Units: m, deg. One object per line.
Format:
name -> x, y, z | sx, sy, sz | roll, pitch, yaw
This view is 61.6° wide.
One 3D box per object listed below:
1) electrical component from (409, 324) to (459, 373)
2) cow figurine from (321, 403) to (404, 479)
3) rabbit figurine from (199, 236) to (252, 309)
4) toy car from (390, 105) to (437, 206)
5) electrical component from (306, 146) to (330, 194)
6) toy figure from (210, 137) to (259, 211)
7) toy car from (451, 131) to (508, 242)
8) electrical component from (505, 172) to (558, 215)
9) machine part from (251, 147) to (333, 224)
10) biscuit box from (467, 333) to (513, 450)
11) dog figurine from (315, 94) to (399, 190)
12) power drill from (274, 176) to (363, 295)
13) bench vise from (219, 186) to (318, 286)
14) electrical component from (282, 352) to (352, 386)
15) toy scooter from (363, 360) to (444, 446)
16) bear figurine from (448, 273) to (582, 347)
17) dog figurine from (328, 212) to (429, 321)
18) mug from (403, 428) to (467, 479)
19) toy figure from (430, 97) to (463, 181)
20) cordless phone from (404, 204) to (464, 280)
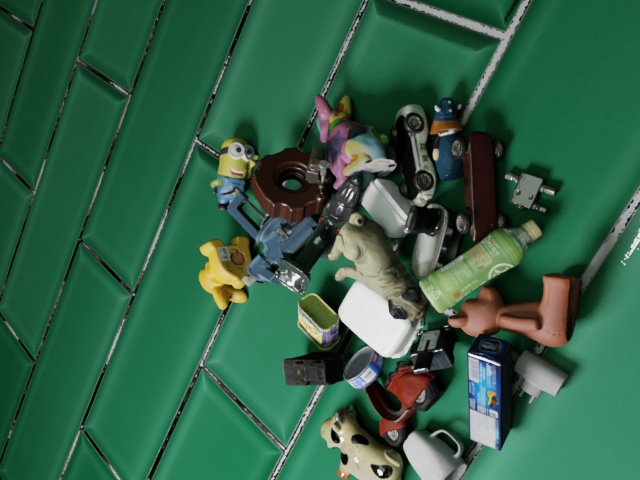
electrical component -> 0.208, 0.212, 0.993 | 0.075, 0.119, 0.047 | -20, 113, 30
cow figurine -> 0.081, 0.423, 1.095 | 0.195, 0.085, 0.127 | 21, 106, 36
rabbit figurine -> -0.235, 0.085, 1.325 | 0.173, 0.122, 0.162 | -31, 80, 44
toy car -> 0.185, -0.164, 1.053 | 0.073, 0.056, 0.201 | 154, 109, -68
electrical component -> -0.002, -0.145, 1.101 | 0.045, 0.102, 0.078 | 16, 68, 2
toy figure -> -0.219, -0.164, 1.325 | 0.089, 0.082, 0.180 | 19, 102, 31
toy car -> 0.288, -0.096, 0.976 | 0.053, 0.089, 0.202 | 170, 97, -75
electrical component -> 0.368, -0.085, 0.954 | 0.094, 0.021, 0.063 | 29, 105, 31
machine part -> -0.060, -0.122, 1.168 | 0.179, 0.179, 0.056 | 55, 157, 23
biscuit box -> 0.291, 0.260, 0.918 | 0.059, 0.063, 0.202 | 12, 123, 35
dog figurine -> 0.062, -0.220, 1.105 | 0.191, 0.108, 0.219 | -44, 58, 58
power drill -> -0.002, -0.003, 1.070 | 0.086, 0.207, 0.232 | 29, 149, 3
bench vise -> -0.131, -0.017, 1.223 | 0.241, 0.129, 0.223 | 45, 105, 9
electrical component -> -0.012, 0.273, 1.145 | 0.134, 0.115, 0.058 | -7, 82, 32
toy scooter -> 0.151, 0.303, 1.059 | 0.135, 0.075, 0.183 | 44, 116, 29
bear figurine -> 0.329, 0.112, 0.920 | 0.196, 0.120, 0.132 | 8, 89, 40
dog figurine -> 0.125, 0.049, 1.005 | 0.191, 0.172, 0.121 | 31, 65, 35
mug -> 0.213, 0.400, 1.007 | 0.107, 0.081, 0.109 | 39, 115, 39
toy figure -> 0.241, -0.192, 1.021 | 0.058, 0.064, 0.154 | -10, 83, 45
cordless phone -> 0.189, 0.005, 0.976 | 0.089, 0.184, 0.146 | 19, 99, 29
